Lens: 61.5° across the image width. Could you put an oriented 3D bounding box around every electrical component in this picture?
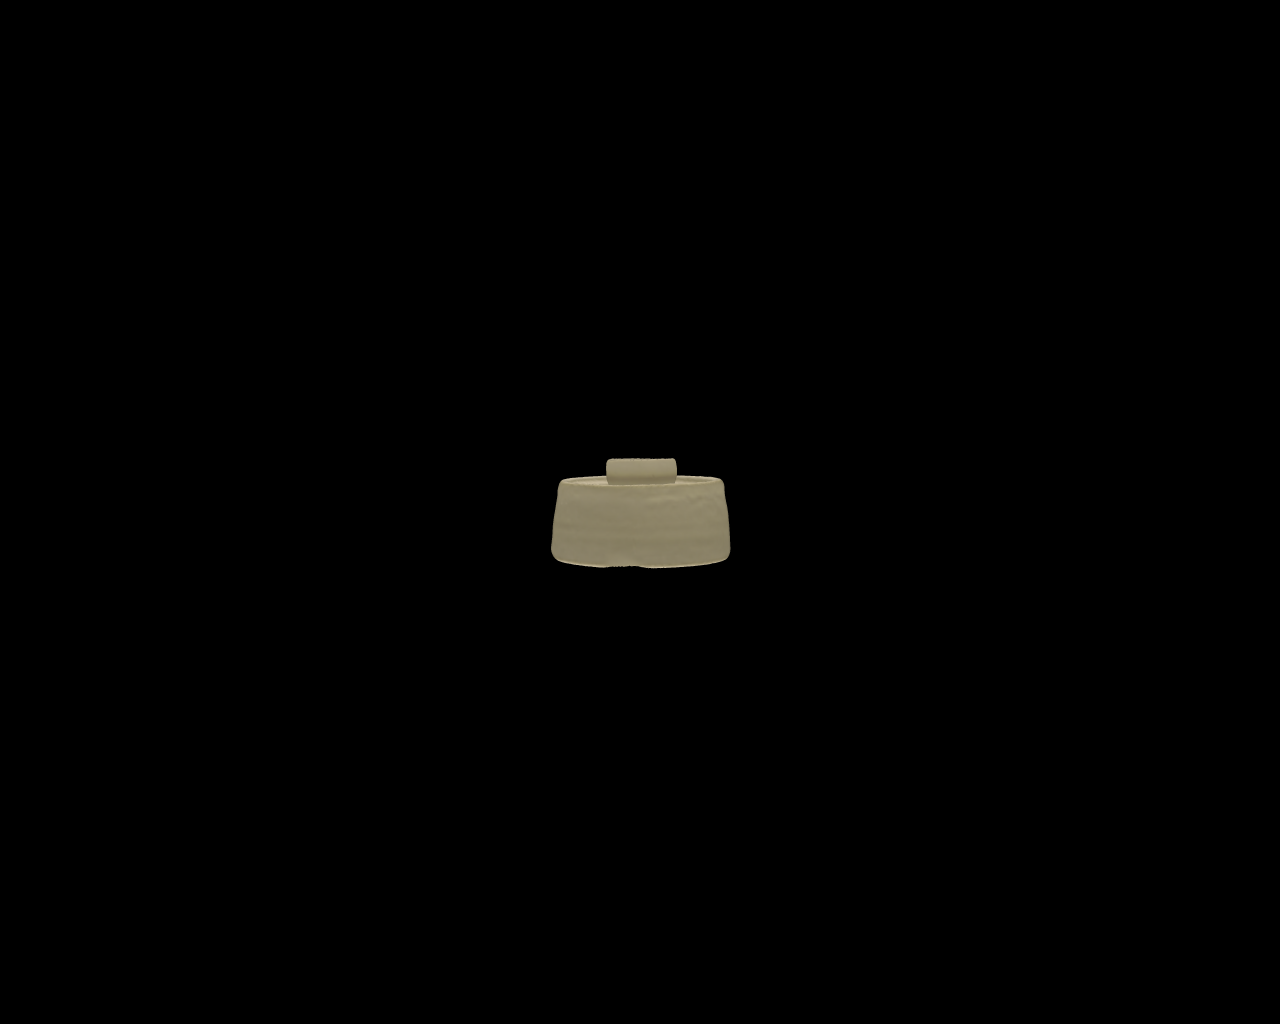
[{"bbox_3d":[0.001,-0.003,0.650,0.108,0.060,0.108,0,5,0],"label":"electrical component"}]
